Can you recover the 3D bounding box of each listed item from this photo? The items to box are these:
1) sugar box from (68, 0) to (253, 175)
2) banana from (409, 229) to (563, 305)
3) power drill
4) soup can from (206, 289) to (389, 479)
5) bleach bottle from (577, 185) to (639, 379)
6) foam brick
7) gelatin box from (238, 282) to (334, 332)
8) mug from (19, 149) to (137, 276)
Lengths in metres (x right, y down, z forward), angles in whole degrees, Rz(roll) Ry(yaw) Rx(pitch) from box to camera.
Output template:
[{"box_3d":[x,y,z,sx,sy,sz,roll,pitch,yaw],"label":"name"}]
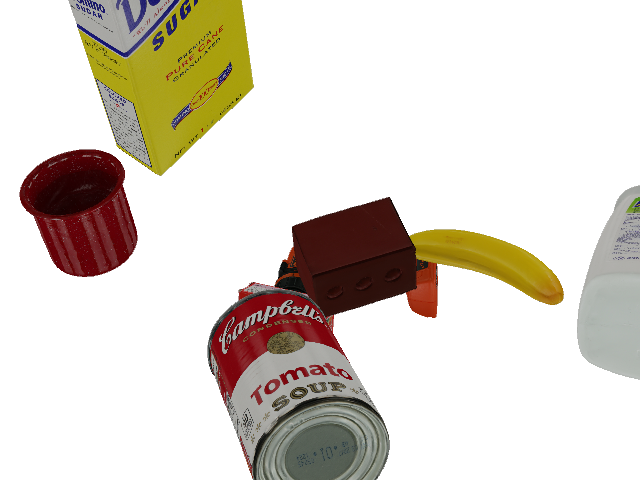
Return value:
[{"box_3d":[-0.088,-0.124,0.605,0.048,0.093,0.176,35,-23,18],"label":"sugar box"},{"box_3d":[0.159,0.023,1.047,0.198,0.037,0.069,14,41,36],"label":"banana"},{"box_3d":[0.040,0.053,1.221,0.188,0.057,0.184,0,28,9],"label":"power drill"},{"box_3d":[-0.014,0.078,0.533,0.068,0.068,0.102,0,27,-19],"label":"soup can"},{"box_3d":[0.234,0.010,0.695,0.103,0.068,0.250,9,23,20],"label":"bleach bottle"},{"box_3d":[0.024,0.013,0.769,0.078,0.051,0.053,-17,-37,-6],"label":"foam brick"},{"box_3d":[-0.033,0.083,0.976,0.089,0.073,0.030,11,19,23],"label":"gelatin box"},{"box_3d":[-0.213,-0.030,0.966,0.093,0.081,0.117,-9,43,0],"label":"mug"}]
